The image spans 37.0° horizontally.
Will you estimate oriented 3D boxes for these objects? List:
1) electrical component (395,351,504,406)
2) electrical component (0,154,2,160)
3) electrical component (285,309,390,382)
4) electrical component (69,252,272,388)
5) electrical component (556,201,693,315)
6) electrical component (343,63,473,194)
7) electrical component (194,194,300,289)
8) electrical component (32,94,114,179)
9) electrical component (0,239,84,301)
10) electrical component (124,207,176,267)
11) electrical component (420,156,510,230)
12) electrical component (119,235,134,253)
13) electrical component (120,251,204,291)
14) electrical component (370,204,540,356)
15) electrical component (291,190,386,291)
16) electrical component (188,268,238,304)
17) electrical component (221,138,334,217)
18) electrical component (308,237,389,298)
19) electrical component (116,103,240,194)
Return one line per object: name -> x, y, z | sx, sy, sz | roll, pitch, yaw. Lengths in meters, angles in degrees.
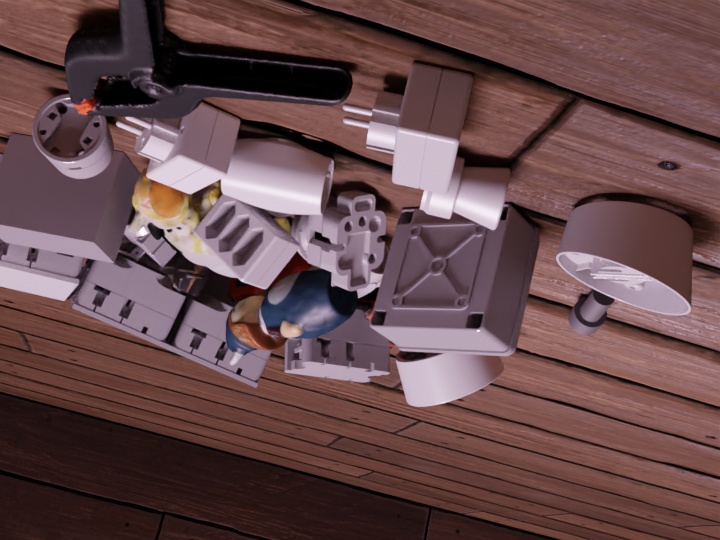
electrical component -> 0.089, 0.091, 1.117 | 0.108, 0.060, 0.108 | -21, -171, 3
electrical component -> -0.347, -0.078, 1.011 | 0.064, 0.042, 0.081 | 26, 160, -38
electrical component -> -0.021, 0.069, 1.007 | 0.089, 0.055, 0.050 | 10, 159, -28
electrical component -> -0.180, 0.041, 1.042 | 0.186, 0.060, 0.105 | 26, 177, -17
electrical component -> 0.193, -0.008, 0.778 | 0.099, 0.064, 0.099 | 13, 163, 4
electrical component -> 0.026, -0.091, 0.676 | 0.076, 0.047, 0.083 | 12, 163, 4
electrical component -> -0.082, -0.021, 0.869 | 0.066, 0.047, 0.077 | 43, -171, 26
electrical component -> -0.218, -0.100, 0.824 | 0.055, 0.055, 0.047 | 14, 166, 1
electrical component -> -0.354, -0.029, 0.995 | 0.186, 0.060, 0.105 | 15, 165, -19
electrical component -> -0.191, -0.041, 0.986 | 0.048, 0.066, 0.055 | 28, 160, 36
electrical component -> 0.073, -0.056, 0.754 | 0.055, 0.045, 0.045 | 14, 163, 2
electrical component -> -0.231, -0.042, 1.030 | 0.066, 0.048, 0.055 | 18, 170, -14
electrical component -> -0.201, 0.001, 1.136 | 0.076, 0.047, 0.083 | 5, 161, 25
electrical component -> 0.075, 0.008, 0.845 | 0.109, 0.108, 0.056 | 0, 155, 38
electrical component -> -0.018, -0.028, 0.873 | 0.058, 0.078, 0.057 | -13, -156, -42
electrical component -> -0.163, 0.044, 1.160 | 0.048, 0.099, 0.100 | 32, 158, -14
electrical component -> -0.061, -0.065, 0.828 | 0.077, 0.044, 0.079 | 12, 163, 5
electrical component -> 0.000, 0.000, 0.971 | 0.079, 0.044, 0.077 | -8, 160, -46
electrical component -> -0.139, -0.096, 0.785 | 0.077, 0.047, 0.066 | 21, 161, -28
